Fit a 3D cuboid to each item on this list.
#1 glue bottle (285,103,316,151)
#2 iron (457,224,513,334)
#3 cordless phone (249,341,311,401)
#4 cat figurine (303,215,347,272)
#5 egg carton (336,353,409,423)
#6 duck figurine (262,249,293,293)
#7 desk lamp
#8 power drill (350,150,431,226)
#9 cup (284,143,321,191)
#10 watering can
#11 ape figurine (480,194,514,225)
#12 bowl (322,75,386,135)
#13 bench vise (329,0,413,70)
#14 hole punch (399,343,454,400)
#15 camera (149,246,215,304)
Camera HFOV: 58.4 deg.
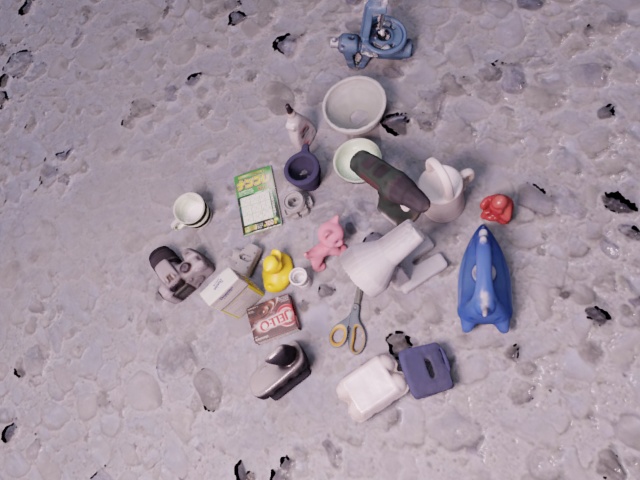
[{"bbox_3d":[-0.058,-0.294,1.453,0.037,0.173,0.078,22,78,22],"label":"glue bottle"},{"bbox_3d":[0.351,0.065,1.228,0.118,0.142,0.258,-2,70,15],"label":"iron"},{"bbox_3d":[-0.106,0.279,1.253,0.147,0.185,0.094,-42,65,-2],"label":"cordless phone"},{"bbox_3d":[0.012,0.005,1.356,0.128,0.118,0.067,-39,65,-1],"label":"cat figurine"},{"bbox_3d":[0.113,0.318,1.242,0.150,0.069,0.107,-35,66,1],"label":"egg carton"},{"bbox_3d":[-0.111,0.072,1.384,0.077,0.086,0.104,10,74,19],"label":"duck figurine"},{"bbox_3d":[0.161,0.041,1.249,0.203,0.214,0.117,-34,65,2],"label":"desk lamp"},{"bbox_3d":[0.170,-0.106,1.303,0.229,0.209,0.075,41,85,24],"label":"power drill"},{"bbox_3d":[-0.034,-0.175,1.446,0.091,0.095,0.118,2,71,16],"label":"cup"},{"bbox_3d":[0.265,-0.113,1.287,0.100,0.194,0.173,39,85,24],"label":"watering can"},{"bbox_3d":[0.403,-0.076,1.292,0.076,0.092,0.077,-31,66,3],"label":"ape figurine"},{"bbox_3d":[0.095,-0.335,1.480,0.167,0.075,0.167,-5,70,14],"label":"bowl"},{"bbox_3d":[0.125,-0.521,1.459,0.207,0.220,0.121,-19,67,8],"label":"bench vise"},{"bbox_3d":[0.226,0.274,1.215,0.101,0.091,0.108,-21,67,8],"label":"hole punch"},{"bbox_3d":[-0.366,0.066,1.448,0.143,0.101,0.136,-42,66,-2],"label":"camera"}]
